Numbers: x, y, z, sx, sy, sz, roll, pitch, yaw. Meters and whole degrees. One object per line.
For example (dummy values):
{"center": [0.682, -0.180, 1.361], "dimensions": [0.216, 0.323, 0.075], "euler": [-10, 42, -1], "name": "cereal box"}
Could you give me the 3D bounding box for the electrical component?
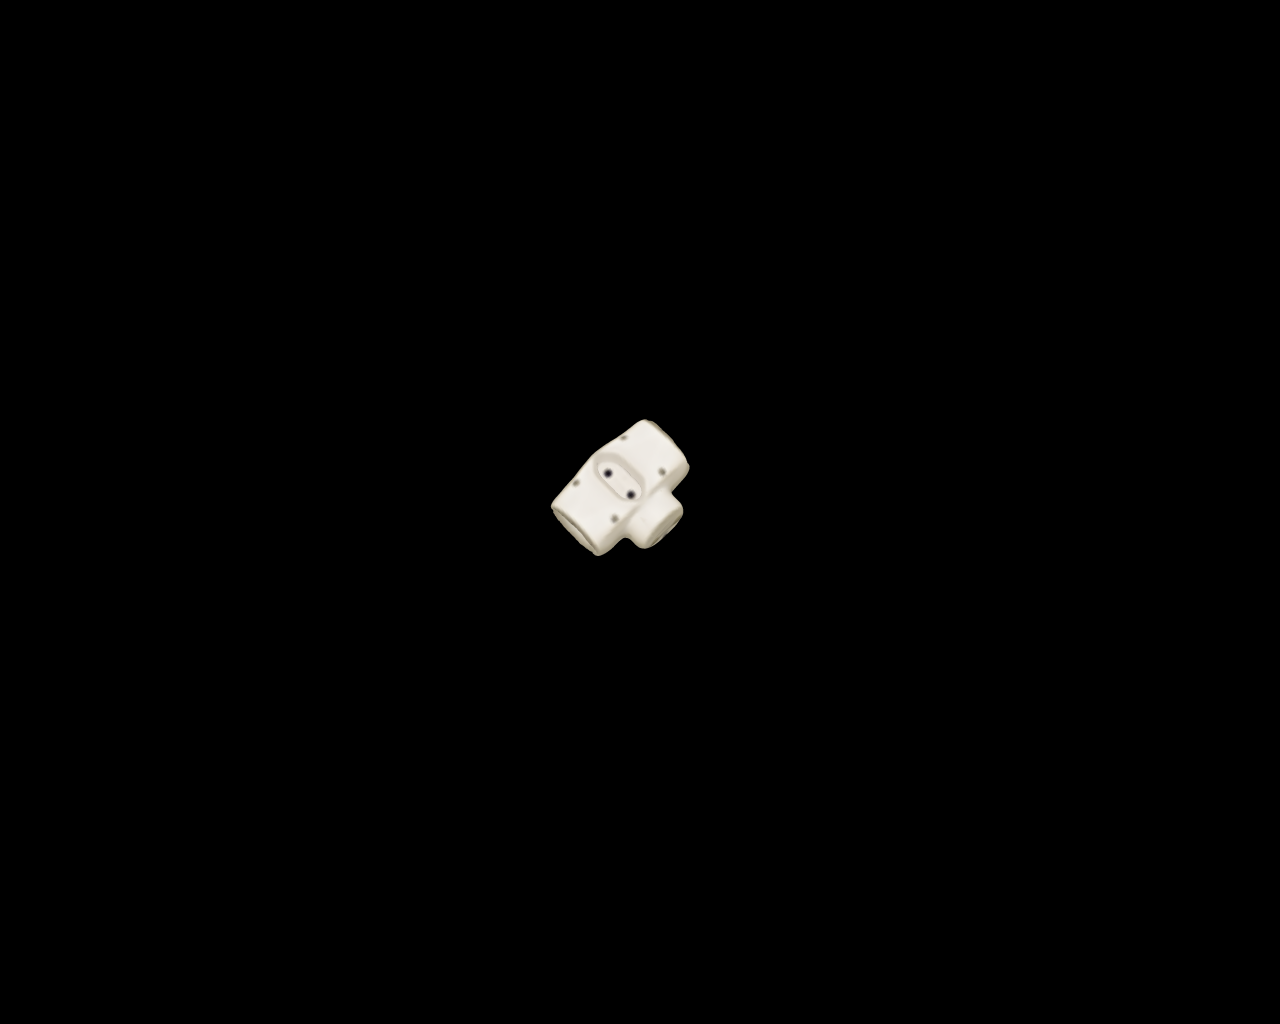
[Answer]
{"center": [0.001, -0.003, 0.650], "dimensions": [0.077, 0.079, 0.043], "euler": [-43, -12, -11], "name": "electrical component"}
